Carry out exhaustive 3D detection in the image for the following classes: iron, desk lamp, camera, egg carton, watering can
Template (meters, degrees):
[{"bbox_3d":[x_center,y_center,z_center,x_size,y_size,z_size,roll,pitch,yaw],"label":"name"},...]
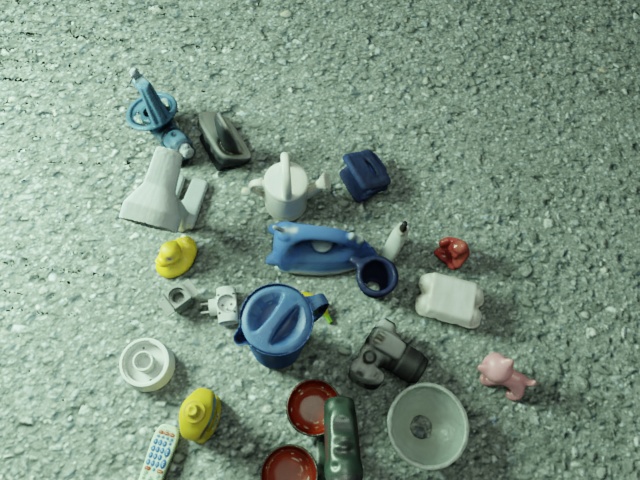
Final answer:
[{"bbox_3d":[0.012,0.004,1.256,0.258,0.141,0.118,3,69,-3],"label":"iron"},{"bbox_3d":[-0.331,-0.092,1.227,0.118,0.213,0.203,14,68,1],"label":"desk lamp"},{"bbox_3d":[0.148,0.252,1.193,0.136,0.101,0.143,31,70,7],"label":"camera"},{"bbox_3d":[0.286,0.134,1.267,0.150,0.069,0.107,14,68,1],"label":"egg carton"},{"bbox_3d":[-0.067,-0.126,1.272,0.173,0.194,0.101,-21,72,-12],"label":"watering can"}]

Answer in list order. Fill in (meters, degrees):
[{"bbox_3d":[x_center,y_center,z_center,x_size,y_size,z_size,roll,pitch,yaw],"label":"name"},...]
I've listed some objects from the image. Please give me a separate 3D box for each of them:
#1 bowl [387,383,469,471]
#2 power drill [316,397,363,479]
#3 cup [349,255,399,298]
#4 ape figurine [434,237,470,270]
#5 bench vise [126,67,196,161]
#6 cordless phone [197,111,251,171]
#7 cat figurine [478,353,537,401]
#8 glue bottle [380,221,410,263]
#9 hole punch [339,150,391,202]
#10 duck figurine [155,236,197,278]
[{"bbox_3d":[0.212,0.380,1.163,0.167,0.075,0.167,2,69,-4],"label":"bowl"},{"bbox_3d":[0.038,0.414,1.064,0.075,0.208,0.229,-2,69,-5],"label":"power drill"},{"bbox_3d":[0.108,0.083,1.258,0.117,0.095,0.092,35,70,9],"label":"cup"},{"bbox_3d":[0.308,0.024,1.299,0.076,0.092,0.078,-2,69,-5],"label":"ape figurine"},{"bbox_3d":[-0.354,-0.285,1.296,0.207,0.220,0.121,30,70,7],"label":"bench vise"},{"bbox_3d":[-0.227,-0.257,1.315,0.094,0.185,0.147,-31,74,-15],"label":"cordless phone"},{"bbox_3d":[0.386,0.278,1.194,0.127,0.118,0.067,25,69,5],"label":"cat figurine"},{"bbox_3d":[0.170,-0.004,1.255,0.037,0.173,0.078,28,69,7],"label":"glue bottle"},{"bbox_3d":[0.109,-0.162,1.356,0.101,0.091,0.108,-27,73,-14],"label":"hole punch"},{"bbox_3d":[-0.318,0.028,1.250,0.077,0.086,0.105,39,71,10],"label":"duck figurine"}]
